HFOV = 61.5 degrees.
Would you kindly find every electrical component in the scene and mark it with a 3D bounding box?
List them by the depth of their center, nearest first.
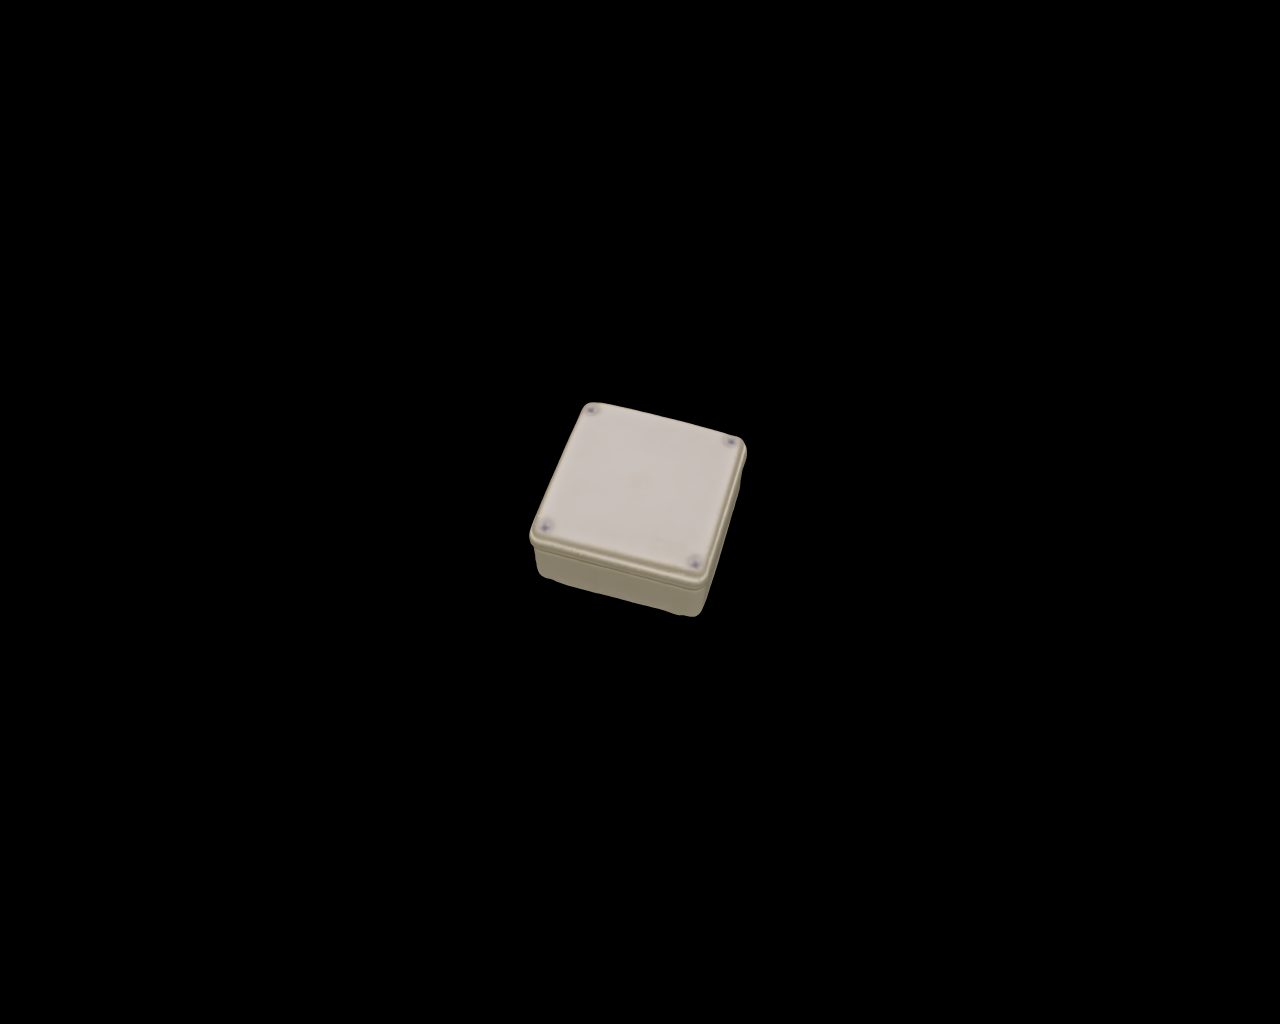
[{"bbox_3d":[0.001,-0.003,0.650,0.109,0.109,0.056,15,-32,9],"label":"electrical component"}]
